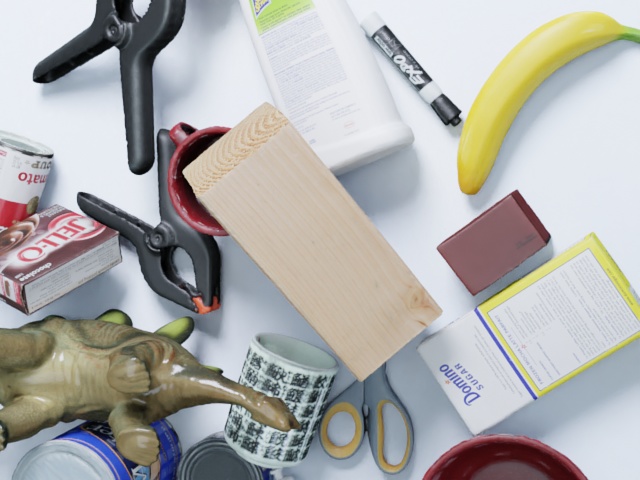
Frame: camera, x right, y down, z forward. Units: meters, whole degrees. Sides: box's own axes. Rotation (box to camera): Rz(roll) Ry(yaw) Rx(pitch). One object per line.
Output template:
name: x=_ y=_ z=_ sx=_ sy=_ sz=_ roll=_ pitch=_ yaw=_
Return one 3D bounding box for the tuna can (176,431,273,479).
tuna can: x=-0.087 y=0.221 z=0.989 sx=0.086 sy=0.033 sz=0.086 roll=2 pitch=96 yaw=16

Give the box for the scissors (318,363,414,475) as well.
scissors: x=0.032 y=0.113 z=0.954 sx=0.096 sy=0.016 sz=0.202 roll=-12 pitch=92 yaw=17

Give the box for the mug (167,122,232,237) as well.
mug: x=-0.084 y=-0.061 z=0.935 sx=0.117 sy=0.081 sz=0.093 roll=41 pitch=104 yaw=8

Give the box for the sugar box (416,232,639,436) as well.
sugar box: x=0.179 y=0.079 z=0.894 sx=0.176 sy=0.048 sz=0.093 roll=-34 pitch=85 yaw=20

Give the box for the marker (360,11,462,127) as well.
marker: x=0.079 y=-0.145 z=0.913 sx=0.020 sy=0.020 sz=0.121 roll=-41 pitch=83 yaw=16

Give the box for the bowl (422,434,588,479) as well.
bowl: x=0.161 y=0.238 z=0.908 sx=0.162 sy=0.055 sz=0.162 roll=2 pitch=96 yaw=16

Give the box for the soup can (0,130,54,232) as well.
soup can: x=-0.298 y=-0.046 z=1.006 sx=0.068 sy=0.068 sz=0.102 roll=24 pitch=101 yaw=12

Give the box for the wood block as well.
wood block: x=-0.006 y=0.001 z=0.856 sx=0.091 sy=0.090 sz=0.206 roll=-40 pitch=113 yaw=0

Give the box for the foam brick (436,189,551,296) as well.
foam brick: x=0.146 y=0.002 z=0.892 sx=0.078 sy=0.051 sz=0.053 roll=-36 pitch=87 yaw=17

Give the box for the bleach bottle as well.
bleach bottle: x=-0.009 y=-0.182 z=0.913 sx=0.103 sy=0.068 sz=0.251 roll=-21 pitch=87 yaw=20

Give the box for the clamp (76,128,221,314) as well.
clamp: x=-0.152 y=-0.003 z=0.985 sx=0.120 sy=0.039 sz=0.171 roll=-25 pitch=85 yaw=27

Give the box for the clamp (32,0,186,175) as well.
clamp: x=-0.179 y=-0.185 z=0.946 sx=0.165 sy=0.036 sz=0.210 roll=34 pitch=114 yaw=26

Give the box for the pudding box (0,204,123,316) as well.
pudding box: x=-0.249 y=0.015 z=0.964 sx=0.090 sy=0.113 sz=0.039 roll=21 pitch=130 yaw=34

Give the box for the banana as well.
banana: x=0.173 y=-0.124 z=0.879 sx=0.198 sy=0.037 sz=0.069 roll=-43 pitch=83 yaw=16

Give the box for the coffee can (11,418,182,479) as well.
coffee can: x=-0.198 y=0.213 z=0.965 sx=0.103 sy=0.140 sz=0.103 roll=2 pitch=96 yaw=16
